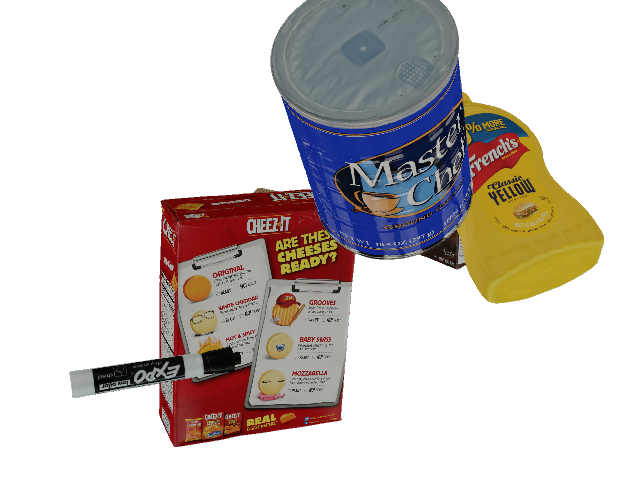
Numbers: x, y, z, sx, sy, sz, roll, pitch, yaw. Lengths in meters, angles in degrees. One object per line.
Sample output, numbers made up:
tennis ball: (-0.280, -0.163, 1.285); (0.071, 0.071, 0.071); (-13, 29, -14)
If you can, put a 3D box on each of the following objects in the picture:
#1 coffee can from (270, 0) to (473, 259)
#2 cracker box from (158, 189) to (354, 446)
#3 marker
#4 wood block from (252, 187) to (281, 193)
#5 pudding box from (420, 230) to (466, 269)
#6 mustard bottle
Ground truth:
coffee can: (0.035, -0.068, 0.631); (0.103, 0.102, 0.140); (0, -32, 12)
cracker box: (-0.059, 0.066, 0.953); (0.164, 0.214, 0.072); (-5, 22, -22)
marker: (-0.116, 0.093, 0.758); (0.121, 0.020, 0.020); (-8, 2, -14)
wood block: (-0.067, 0.045, 1.449); (0.090, 0.206, 0.090); (13, 22, 10)
pudding box: (0.108, -0.032, 1.048); (0.039, 0.090, 0.114); (-19, 27, -36)
mustard bottle: (0.128, -0.048, 0.812); (0.096, 0.192, 0.058); (-20, -33, -9)
